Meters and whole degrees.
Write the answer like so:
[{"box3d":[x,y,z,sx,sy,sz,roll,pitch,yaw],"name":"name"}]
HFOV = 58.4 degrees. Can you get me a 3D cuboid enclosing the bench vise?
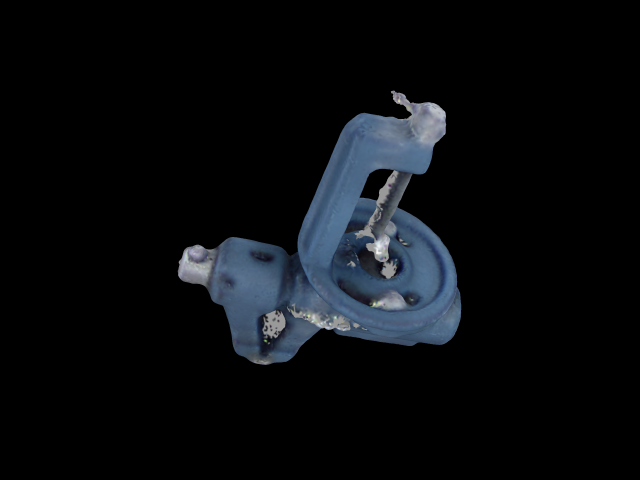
[{"box3d":[0.007,0.010,0.392,0.207,0.220,0.121,-13,48,-12],"name":"bench vise"}]
